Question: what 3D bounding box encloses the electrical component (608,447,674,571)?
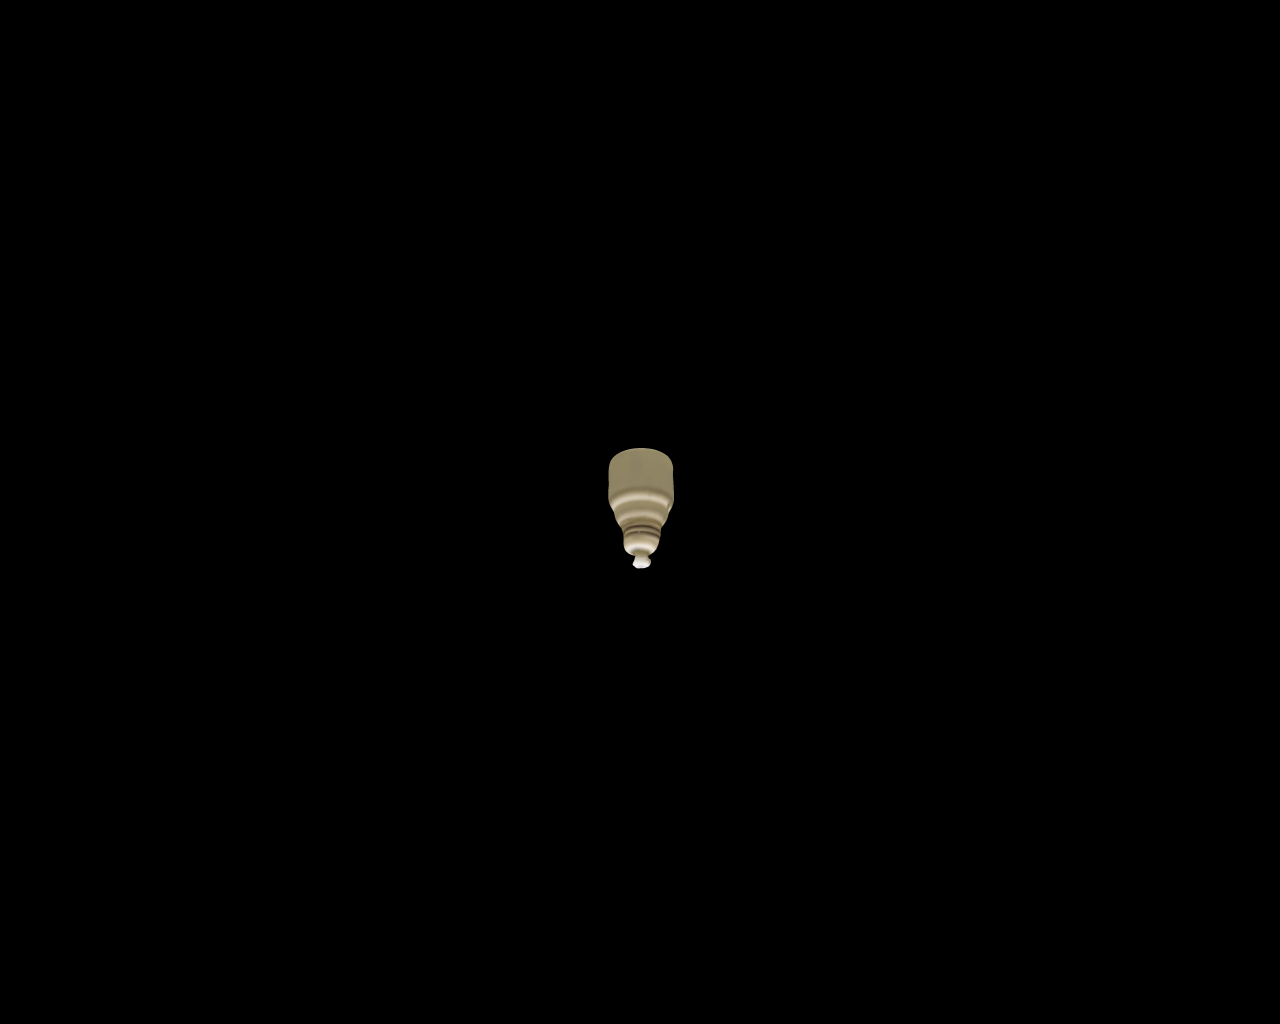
[{"bbox_3d":[0.001,-0.003,0.650,0.040,0.078,0.040,0,-27,0],"label":"electrical component"}]
